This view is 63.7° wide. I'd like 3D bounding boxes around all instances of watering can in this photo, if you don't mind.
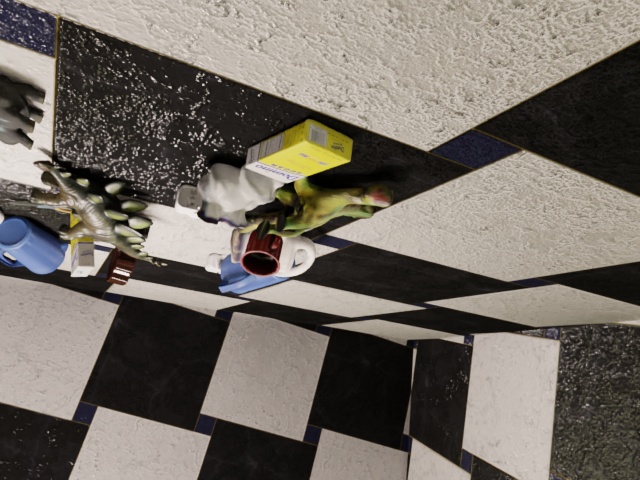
[{"bbox_3d":[-0.113,0.001,1.302,0.224,0.106,0.340,13,148,-7],"label":"watering can"}]

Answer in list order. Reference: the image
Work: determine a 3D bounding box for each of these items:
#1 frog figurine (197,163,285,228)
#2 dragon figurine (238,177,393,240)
[{"bbox_3d":[-0.150,-0.106,0.980,0.136,0.125,0.157,29,117,-33],"label":"frog figurine"},{"bbox_3d":[0.003,-0.053,1.062,0.242,0.123,0.407,6,169,-27],"label":"dragon figurine"}]
